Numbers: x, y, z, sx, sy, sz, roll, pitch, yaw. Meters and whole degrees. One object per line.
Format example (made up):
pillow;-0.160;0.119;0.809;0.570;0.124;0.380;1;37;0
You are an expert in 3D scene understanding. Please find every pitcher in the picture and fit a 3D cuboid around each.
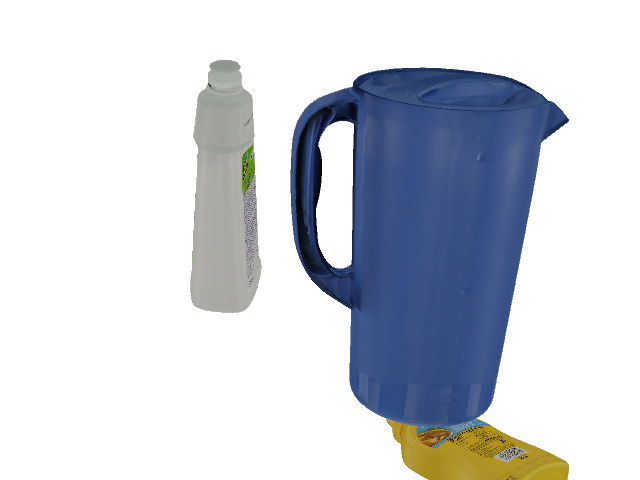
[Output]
pitcher;0.071;0.004;0.754;0.149;0.243;0.144;17;24;32

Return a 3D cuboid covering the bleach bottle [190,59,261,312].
bleach bottle;-0.091;-0.056;1.034;0.068;0.251;0.102;5;33;3

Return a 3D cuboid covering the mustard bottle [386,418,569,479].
mustard bottle;0.135;0.204;1.026;0.096;0.058;0.192;-15;24;-38
